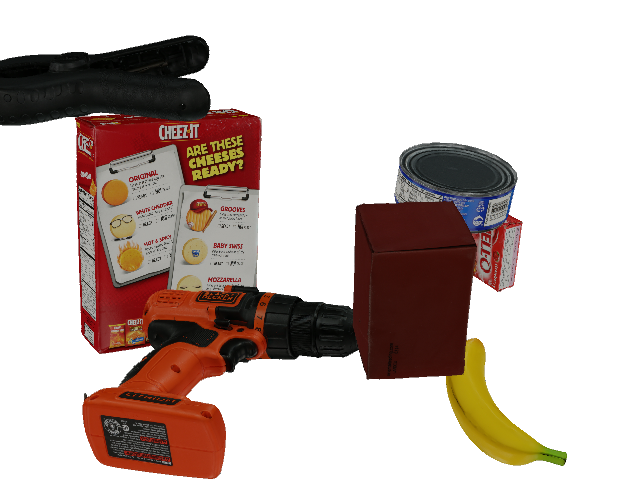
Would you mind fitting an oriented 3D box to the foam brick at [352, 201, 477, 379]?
[{"bbox_3d":[0.046,0.025,0.542,0.053,0.078,0.051,-2,31,-6],"label":"foam brick"}]

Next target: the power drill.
[{"bbox_3d":[-0.073,0.096,0.784,0.185,0.057,0.187,1,25,19],"label":"power drill"}]

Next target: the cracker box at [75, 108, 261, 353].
[{"bbox_3d":[-0.144,-0.013,1.010,0.163,0.214,0.072,-7,17,-29],"label":"cracker box"}]

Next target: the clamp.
[{"bbox_3d":[-0.146,-0.101,0.672,0.171,0.039,0.120,1,20,3],"label":"clamp"}]

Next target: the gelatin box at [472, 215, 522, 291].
[{"bbox_3d":[0.200,0.005,1.269,0.030,0.089,0.073,-16,32,-29],"label":"gelatin box"}]

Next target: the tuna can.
[{"bbox_3d":[0.097,-0.039,0.774,0.086,0.034,0.086,6,28,-3],"label":"tuna can"}]

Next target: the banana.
[{"bbox_3d":[0.153,0.151,0.991,0.069,0.037,0.198,7,26,-21],"label":"banana"}]
